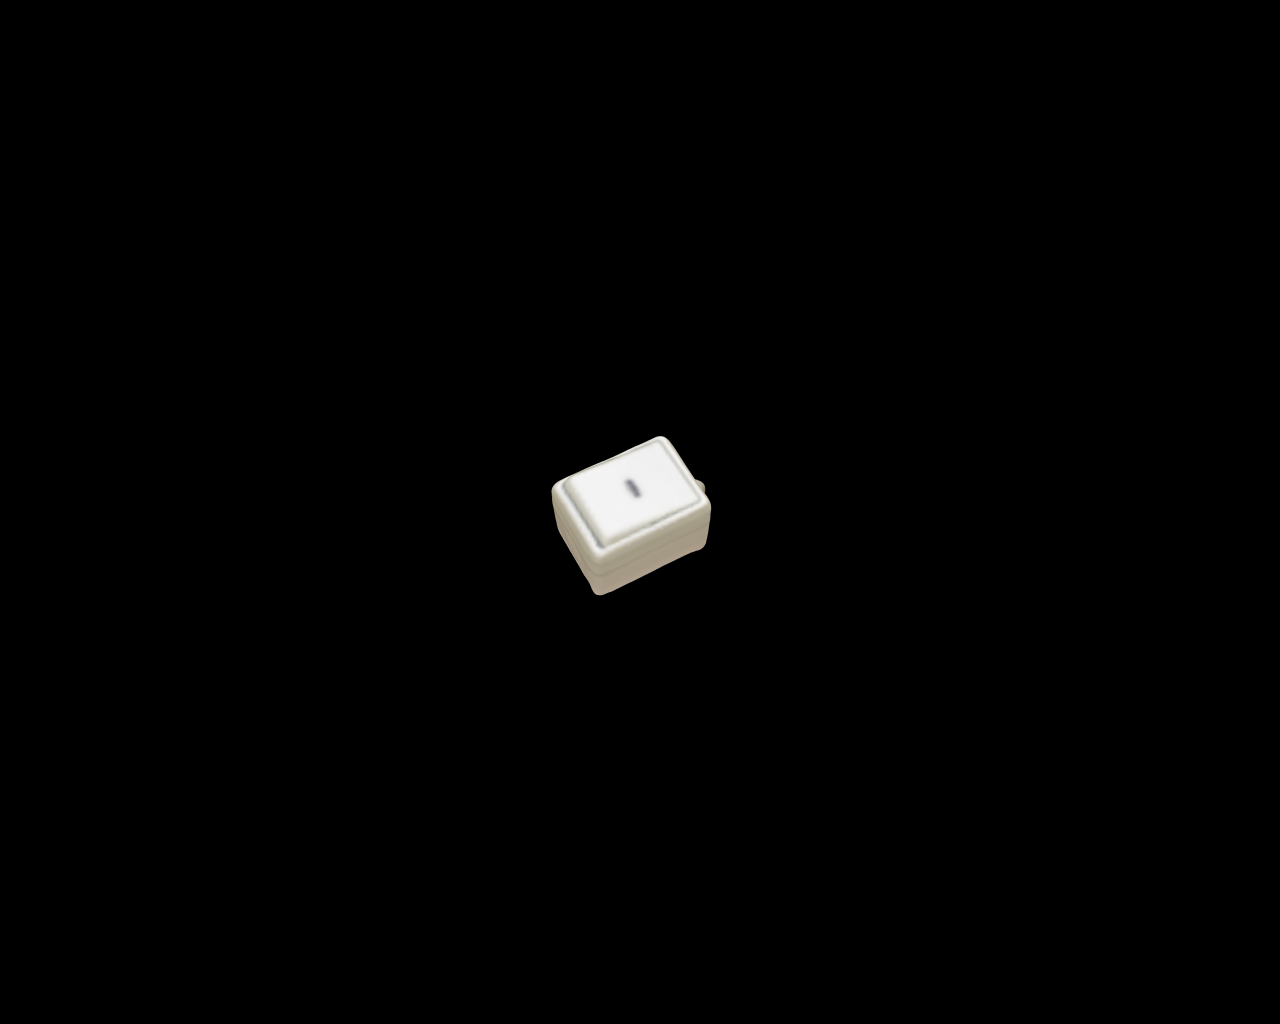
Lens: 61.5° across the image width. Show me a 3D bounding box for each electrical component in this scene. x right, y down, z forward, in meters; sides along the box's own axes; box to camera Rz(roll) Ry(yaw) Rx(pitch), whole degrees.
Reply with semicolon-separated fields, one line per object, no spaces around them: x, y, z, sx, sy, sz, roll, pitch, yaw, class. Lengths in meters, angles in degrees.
0.001;-0.003;0.650;0.096;0.062;0.061;-25;-27;-14;electrical component
